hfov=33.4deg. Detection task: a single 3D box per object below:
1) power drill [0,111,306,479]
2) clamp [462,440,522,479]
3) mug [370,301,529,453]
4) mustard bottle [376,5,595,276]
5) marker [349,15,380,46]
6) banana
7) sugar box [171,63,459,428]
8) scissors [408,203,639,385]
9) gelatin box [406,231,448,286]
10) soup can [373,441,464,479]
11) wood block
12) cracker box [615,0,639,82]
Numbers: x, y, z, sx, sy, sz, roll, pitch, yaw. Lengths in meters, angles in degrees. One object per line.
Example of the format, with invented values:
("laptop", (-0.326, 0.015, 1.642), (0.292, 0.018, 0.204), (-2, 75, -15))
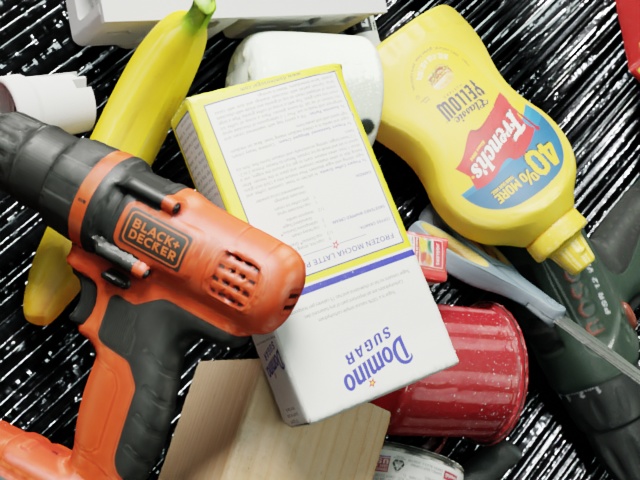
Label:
("power drill", (-0.120, 0.048, 0.524), (0.184, 0.057, 0.188), (27, 100, 15))
("clamp", (0.067, 0.203, 0.680), (0.171, 0.039, 0.120), (-9, 83, -25))
("mug", (0.067, 0.092, 0.674), (0.081, 0.093, 0.117), (6, 117, -25))
("mustard bottle", (0.107, -0.055, 0.689), (0.096, 0.058, 0.192), (-38, 82, -18))
("marker", (0.020, -0.181, 0.714), (0.020, 0.020, 0.121), (-13, 90, -32))
("banana", (-0.111, -0.047, 0.582), (0.037, 0.069, 0.198), (28, 98, -2))
("sugar box", (-0.004, 0.001, 0.563), (0.093, 0.048, 0.176), (-18, 85, -23))
("scissors", (0.130, 0.040, 0.672), (0.096, 0.202, 0.016), (1, 126, -56))
("gelatin box", (0.022, 0.013, 0.648), (0.073, 0.089, 0.030), (11, 75, -29))
("soup can", (0.040, 0.174, 0.613), (0.068, 0.069, 0.102), (26, 67, -26))
("wood block", (-0.046, 0.177, 0.586), (0.090, 0.091, 0.206), (26, 70, -26))
("cracker box", (0.319, -0.121, 0.813), (0.213, 0.072, 0.164), (39, 34, -21))
